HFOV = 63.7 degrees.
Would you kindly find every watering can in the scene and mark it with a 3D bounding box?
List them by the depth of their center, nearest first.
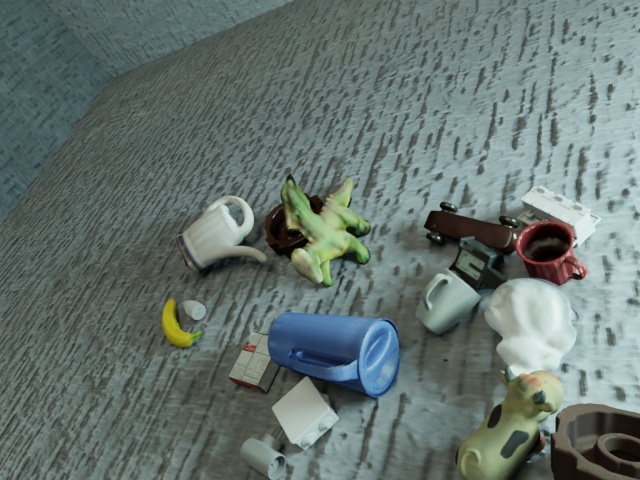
[{"bbox_3d":[-0.265,0.004,1.363,0.224,0.102,0.354,-36,40,1],"label":"watering can"}]

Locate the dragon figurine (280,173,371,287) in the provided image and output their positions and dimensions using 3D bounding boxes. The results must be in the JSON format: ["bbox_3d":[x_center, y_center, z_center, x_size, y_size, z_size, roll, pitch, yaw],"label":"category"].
[{"bbox_3d":[0.003,-0.057,1.138,0.121,0.239,0.421,-22,43,25],"label":"dragon figurine"}]

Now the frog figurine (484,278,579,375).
[{"bbox_3d":[0.323,0.142,0.809,0.138,0.120,0.162,24,54,26],"label":"frog figurine"}]
